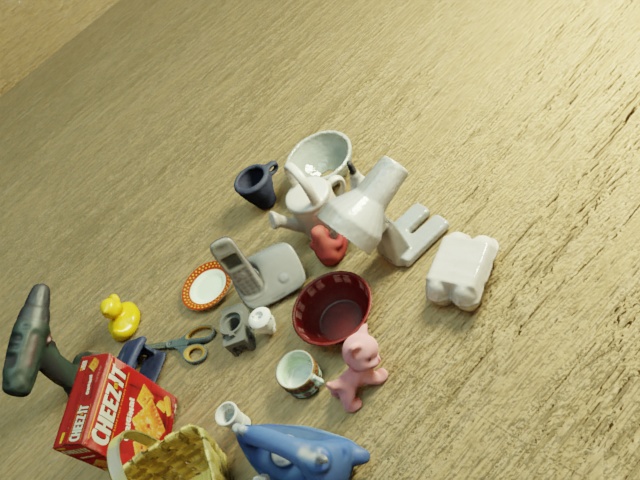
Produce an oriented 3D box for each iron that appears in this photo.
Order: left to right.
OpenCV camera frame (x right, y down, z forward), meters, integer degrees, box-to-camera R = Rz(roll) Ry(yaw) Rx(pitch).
[{"bbox_3d":[-0.060,0.335,0.913,0.257,0.142,0.119,7,58,32],"label":"iron"}]

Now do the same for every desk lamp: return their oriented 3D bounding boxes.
[{"bbox_3d":[0.117,-0.043,1.074,0.203,0.214,0.117,-43,47,-9],"label":"desk lamp"}]

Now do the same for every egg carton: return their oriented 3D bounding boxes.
[{"bbox_3d":[0.253,0.054,1.024,0.107,0.070,0.150,9,59,33],"label":"egg carton"}]

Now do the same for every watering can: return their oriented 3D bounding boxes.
[{"bbox_3d":[-0.026,-0.079,1.192,0.100,0.195,0.173,21,66,38],"label":"watering can"}]

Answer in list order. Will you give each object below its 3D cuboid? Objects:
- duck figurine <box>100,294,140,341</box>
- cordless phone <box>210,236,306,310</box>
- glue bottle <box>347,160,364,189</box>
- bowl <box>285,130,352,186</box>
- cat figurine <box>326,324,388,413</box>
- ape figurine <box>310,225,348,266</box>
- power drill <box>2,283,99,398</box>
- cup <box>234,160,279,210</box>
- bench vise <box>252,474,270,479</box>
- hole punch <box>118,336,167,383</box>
[{"bbox_3d":[-0.462,0.171,1.297,0.077,0.086,0.104,-22,47,11],"label":"duck figurine"},{"bbox_3d":[-0.124,0.045,1.150,0.147,0.186,0.094,-29,46,4],"label":"cordless phone"},{"bbox_3d":[0.087,-0.098,1.162,0.037,0.174,0.078,-10,50,21],"label":"glue bottle"},{"bbox_3d":[0.007,-0.172,1.333,0.167,0.075,0.167,-14,49,17],"label":"bowl"},{"bbox_3d":[0.058,0.211,0.967,0.128,0.118,0.067,-46,47,-12],"label":"cat figurine"},{"bbox_3d":[0.011,0.004,1.177,0.077,0.092,0.076,0,55,28],"label":"ape figurine"},{"bbox_3d":[-0.570,0.235,1.216,0.075,0.209,0.229,-10,51,21],"label":"power drill"},{"bbox_3d":[-0.134,-0.127,1.357,0.118,0.095,0.091,-41,46,-7],"label":"cup"},{"bbox_3d":[-0.095,0.434,0.797,0.121,0.220,0.206,-35,46,-2],"label":"bench vise"},{"bbox_3d":[-0.392,0.260,1.184,0.100,0.091,0.109,-3,53,26],"label":"hole punch"}]
